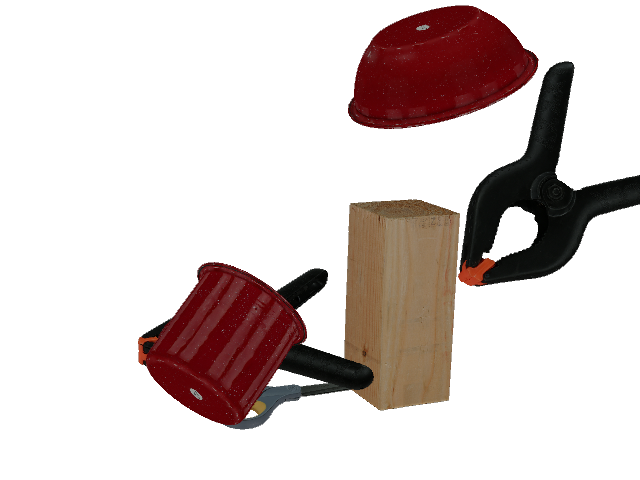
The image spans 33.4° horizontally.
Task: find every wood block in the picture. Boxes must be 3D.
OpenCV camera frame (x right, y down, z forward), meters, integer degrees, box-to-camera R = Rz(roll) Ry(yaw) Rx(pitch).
[{"bbox_3d":[0.085,0.066,1.150,0.090,0.206,0.091,-4,14,-25],"label":"wood block"}]

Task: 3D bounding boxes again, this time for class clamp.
[{"bbox_3d":[0.166,-0.027,0.726,0.120,0.171,0.039,35,-10,8],"label":"clamp"},{"bbox_3d":[-0.061,0.095,0.991,0.209,0.036,0.165,-10,37,-20],"label":"clamp"}]

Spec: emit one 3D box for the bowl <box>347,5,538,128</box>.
[{"bbox_3d":[0.093,-0.150,0.875,0.162,0.055,0.162,-16,25,7],"label":"bowl"}]

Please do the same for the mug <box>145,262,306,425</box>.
[{"bbox_3d":[-0.078,0.075,0.763,0.117,0.081,0.093,5,-38,44],"label":"mug"}]

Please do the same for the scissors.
[{"bbox_3d":[-0.036,0.180,1.189,0.201,0.016,0.096,4,24,-13],"label":"scissors"}]
